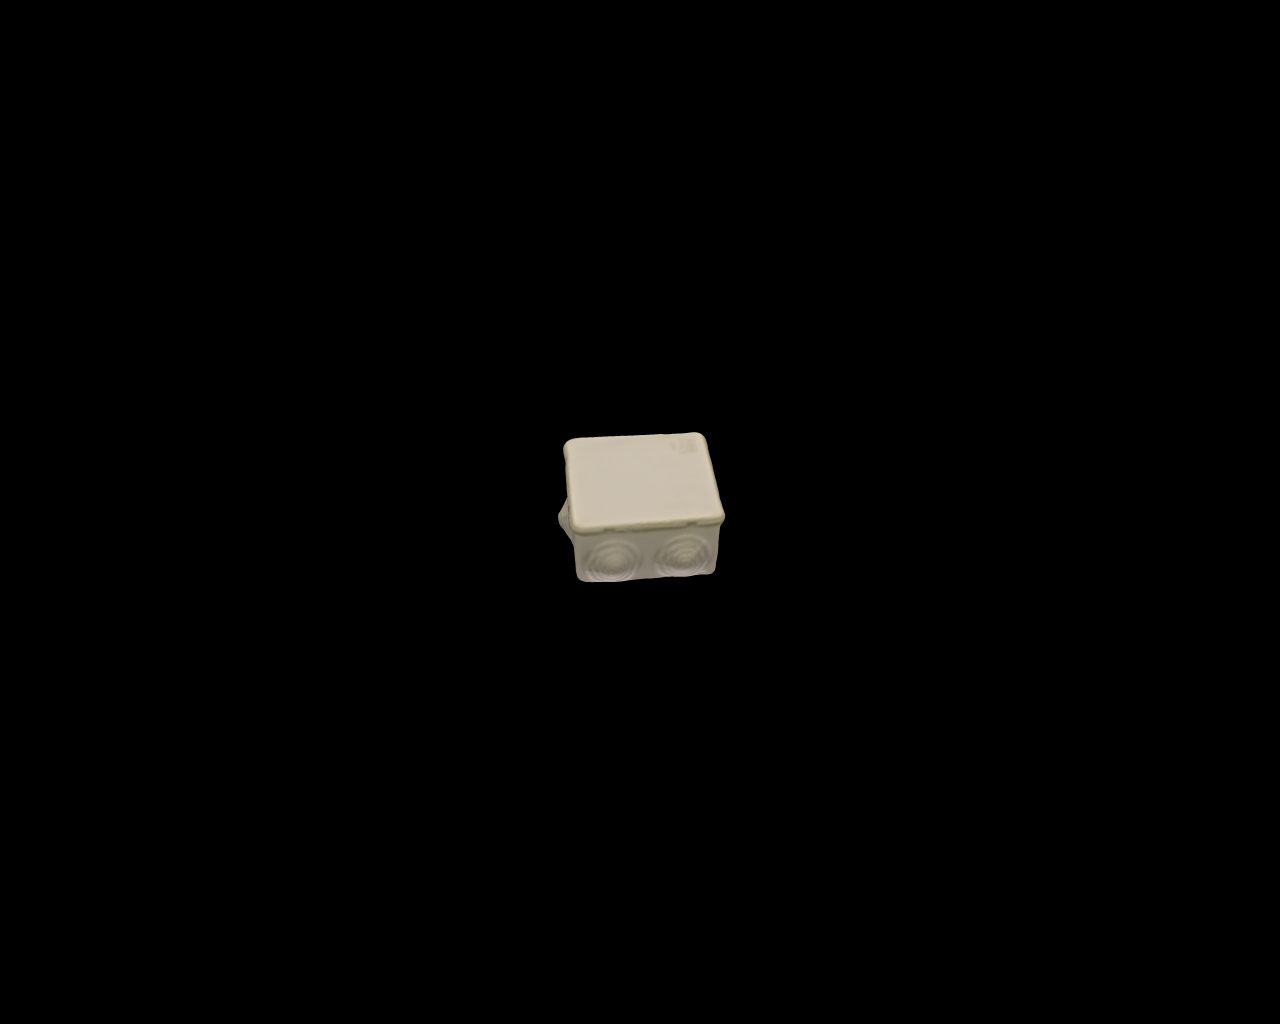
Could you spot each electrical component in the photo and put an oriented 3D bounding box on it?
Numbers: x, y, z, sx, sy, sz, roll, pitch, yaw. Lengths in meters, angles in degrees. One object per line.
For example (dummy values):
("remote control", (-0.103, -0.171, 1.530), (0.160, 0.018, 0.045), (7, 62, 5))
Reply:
("electrical component", (0.001, -0.003, 0.650), (0.100, 0.048, 0.100), (-4, 39, -4))
